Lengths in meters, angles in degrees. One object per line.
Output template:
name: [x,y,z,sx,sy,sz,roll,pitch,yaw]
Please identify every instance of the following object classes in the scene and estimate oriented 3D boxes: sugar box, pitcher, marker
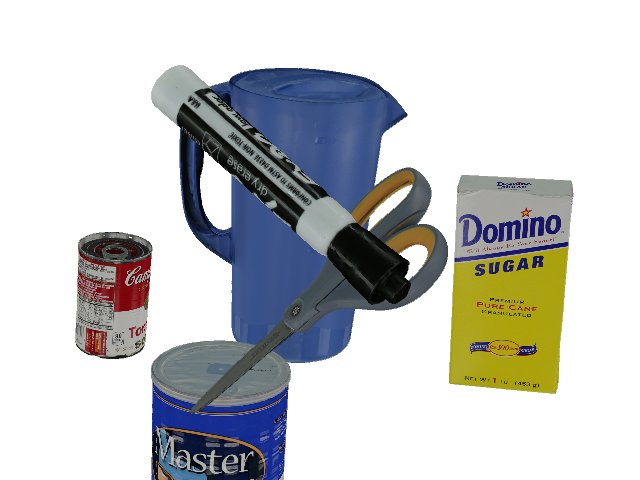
sugar box: [0.156,0.037,0.884,0.093,0.176,0.048,3,23,11]
pitcher: [-0.028,-0.023,0.920,0.149,0.243,0.144,20,25,36]
marker: [-0.014,-0.020,0.368,0.121,0.020,0.020,42,20,24]

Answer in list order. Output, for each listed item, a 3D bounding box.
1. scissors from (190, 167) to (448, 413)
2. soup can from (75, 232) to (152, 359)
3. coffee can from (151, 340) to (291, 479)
scissors: [0.002,0.046,0.612,0.016,0.202,0.096,35,5,-35]
soup can: [-0.195,0.052,1.000,0.068,0.102,0.068,6,21,-3]
coffee can: [-0.077,0.159,0.804,0.103,0.140,0.103,3,17,-1]
